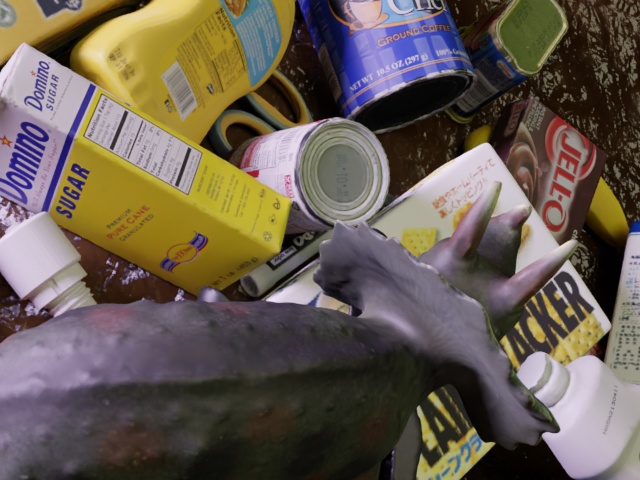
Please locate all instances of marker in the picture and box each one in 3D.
[{"bbox_3d":[-0.005,0.001,0.715,0.120,0.020,0.020,-35,92,-35],"label":"marker"}]

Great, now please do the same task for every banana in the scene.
[{"bbox_3d":[0.187,-0.052,0.885,0.197,0.037,0.069,19,79,-27],"label":"banana"}]

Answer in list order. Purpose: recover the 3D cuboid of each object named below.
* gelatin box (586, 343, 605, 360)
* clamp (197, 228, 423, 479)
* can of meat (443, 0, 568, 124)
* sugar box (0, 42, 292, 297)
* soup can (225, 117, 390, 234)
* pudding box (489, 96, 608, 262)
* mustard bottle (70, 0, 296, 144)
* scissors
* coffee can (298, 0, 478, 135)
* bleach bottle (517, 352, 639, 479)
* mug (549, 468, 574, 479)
[{"bbox_3d":[0.169,0.078,0.811,0.089,0.030,0.073,49,49,-8],"label":"gelatin box"},{"bbox_3d":[0.018,0.079,0.607,0.120,0.039,0.171,-28,92,-14],"label":"clamp"},{"bbox_3d":[0.143,-0.152,0.863,0.057,0.084,0.102,47,50,-11],"label":"can of meat"},{"bbox_3d":[-0.113,-0.032,0.609,0.176,0.094,0.048,27,55,-24],"label":"sugar box"},{"bbox_3d":[-0.011,-0.038,0.670,0.068,0.102,0.068,2,87,-31],"label":"soup can"},{"bbox_3d":[0.167,-0.041,0.829,0.090,0.039,0.113,31,72,-23],"label":"pudding box"},{"bbox_3d":[-0.069,-0.132,0.682,0.191,0.058,0.096,-49,133,-31],"label":"mustard bottle"},{"bbox_3d":[-0.001,-0.044,0.750,0.201,0.016,0.096,47,51,-10],"label":"scissors"},{"bbox_3d":[0.042,-0.161,0.779,0.102,0.103,0.140,-11,77,-40],"label":"coffee can"},{"bbox_3d":[0.231,0.143,0.696,0.250,0.068,0.102,35,51,-16],"label":"bleach bottle"},{"bbox_3d":[0.218,0.203,0.755,0.093,0.082,0.117,-34,91,-41],"label":"mug"}]
